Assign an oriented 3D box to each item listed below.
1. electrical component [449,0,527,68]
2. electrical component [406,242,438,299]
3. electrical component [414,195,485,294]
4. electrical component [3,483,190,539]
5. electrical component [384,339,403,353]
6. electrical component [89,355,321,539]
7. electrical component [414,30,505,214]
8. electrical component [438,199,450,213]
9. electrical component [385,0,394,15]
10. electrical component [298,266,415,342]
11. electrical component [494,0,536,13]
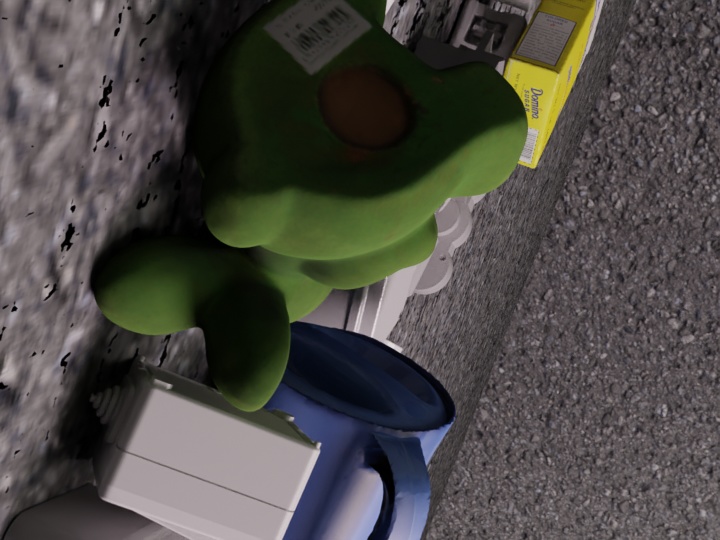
[{"bbox_3d":[0.102,-0.172,0.860,0.089,0.050,0.055,9,103,-78],"label":"electrical component"},{"bbox_3d":[0.027,0.002,0.871,0.081,0.043,0.043,-62,167,-20],"label":"electrical component"},{"bbox_3d":[0.070,-0.048,0.945,0.074,0.052,0.138,39,75,-78],"label":"electrical component"},{"bbox_3d":[-0.126,0.160,0.467,0.078,0.057,0.113,-1,114,-77],"label":"electrical component"},{"bbox_3d":[-0.001,0.070,0.850,0.047,0.055,0.055,-62,168,-4],"label":"electrical component"},{"bbox_3d":[-0.076,0.081,0.470,0.061,0.096,0.062,-66,-163,-2],"label":"electrical component"},{"bbox_3d":[0.060,-0.107,0.766,0.078,0.063,0.121,-61,167,-24],"label":"electrical component"},{"bbox_3d":[0.066,-0.083,0.882,0.081,0.043,0.043,-52,161,-50],"label":"electrical component"},{"bbox_3d":[0.000,-0.147,0.488,0.081,0.042,0.063,-61,170,-25],"label":"electrical component"},{"bbox_3d":[0.000,0.000,0.718,0.078,0.057,0.113,-53,162,-49],"label":"electrical component"},{"bbox_3d":[0.138,-0.275,0.800,0.089,0.062,0.150,96,21,-54],"label":"electrical component"}]
